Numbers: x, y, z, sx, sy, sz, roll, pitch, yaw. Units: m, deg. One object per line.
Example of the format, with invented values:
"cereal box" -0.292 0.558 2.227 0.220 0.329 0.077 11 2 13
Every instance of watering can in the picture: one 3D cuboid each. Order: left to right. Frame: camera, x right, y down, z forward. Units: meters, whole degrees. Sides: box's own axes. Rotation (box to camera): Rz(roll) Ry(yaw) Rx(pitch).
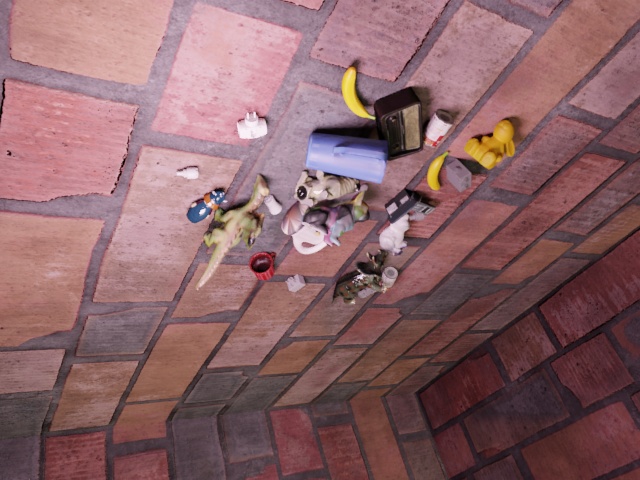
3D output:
"watering can" 0.006 -0.092 1.838 0.223 0.106 0.343 21 114 -39

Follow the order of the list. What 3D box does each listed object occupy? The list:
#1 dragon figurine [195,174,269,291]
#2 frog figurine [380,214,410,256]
"dragon figurine" -0.265 -0.017 1.630 0.121 0.415 0.242 28 165 -28
"frog figurine" 0.299 -0.035 2.072 0.139 0.123 0.157 -22 117 -36
